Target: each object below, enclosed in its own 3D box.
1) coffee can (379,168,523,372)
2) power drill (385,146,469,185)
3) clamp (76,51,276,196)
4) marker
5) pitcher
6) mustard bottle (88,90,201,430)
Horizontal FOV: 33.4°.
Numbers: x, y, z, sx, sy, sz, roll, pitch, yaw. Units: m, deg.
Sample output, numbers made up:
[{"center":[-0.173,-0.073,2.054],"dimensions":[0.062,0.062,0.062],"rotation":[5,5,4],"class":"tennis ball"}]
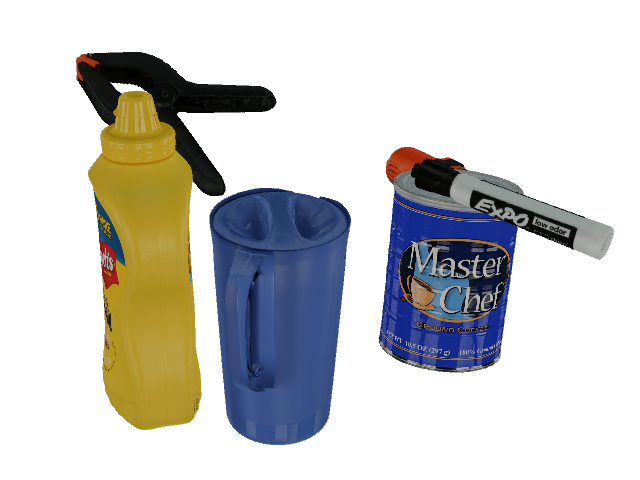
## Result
[{"center":[0.104,0.022,0.866],"dimensions":[0.103,0.140,0.103],"rotation":[4,19,-1],"class":"coffee can"},{"center":[0.134,0.008,1.107],"dimensions":[0.057,0.188,0.185],"rotation":[-14,26,-21],"class":"power drill"},{"center":[-0.125,-0.120,0.918],"dimensions":[0.171,0.120,0.039],"rotation":[34,-38,5],"class":"clamp"},{"center":[0.104,-0.020,0.599],"dimensions":[0.121,0.020,0.020],"rotation":[24,12,28],"class":"marker"},{"center":[-0.045,0.083,1.048],"dimensions":[0.149,0.243,0.145],"rotation":[-12,31,-24],"class":"pitcher"},{"center":[-0.102,0.007,0.622],"dimensions":[0.058,0.192,0.096],"rotation":[-6,26,-16],"class":"mustard bottle"}]
